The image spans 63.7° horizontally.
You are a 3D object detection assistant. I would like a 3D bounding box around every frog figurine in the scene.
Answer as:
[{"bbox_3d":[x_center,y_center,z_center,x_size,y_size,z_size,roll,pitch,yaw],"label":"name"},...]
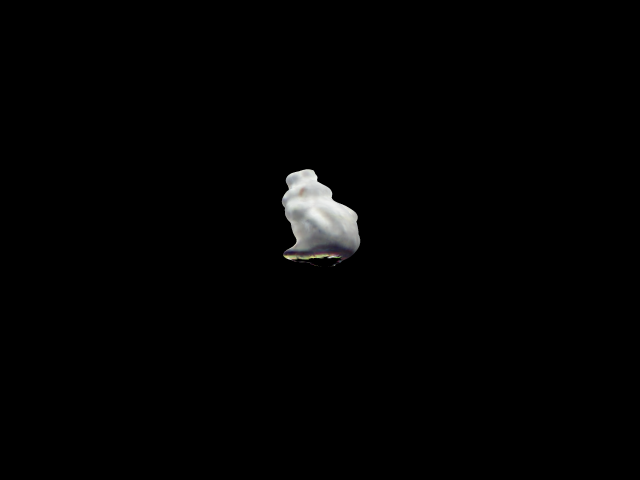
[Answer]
[{"bbox_3d":[0.003,-0.043,0.850,0.137,0.161,0.121,8,-15,-31],"label":"frog figurine"}]
